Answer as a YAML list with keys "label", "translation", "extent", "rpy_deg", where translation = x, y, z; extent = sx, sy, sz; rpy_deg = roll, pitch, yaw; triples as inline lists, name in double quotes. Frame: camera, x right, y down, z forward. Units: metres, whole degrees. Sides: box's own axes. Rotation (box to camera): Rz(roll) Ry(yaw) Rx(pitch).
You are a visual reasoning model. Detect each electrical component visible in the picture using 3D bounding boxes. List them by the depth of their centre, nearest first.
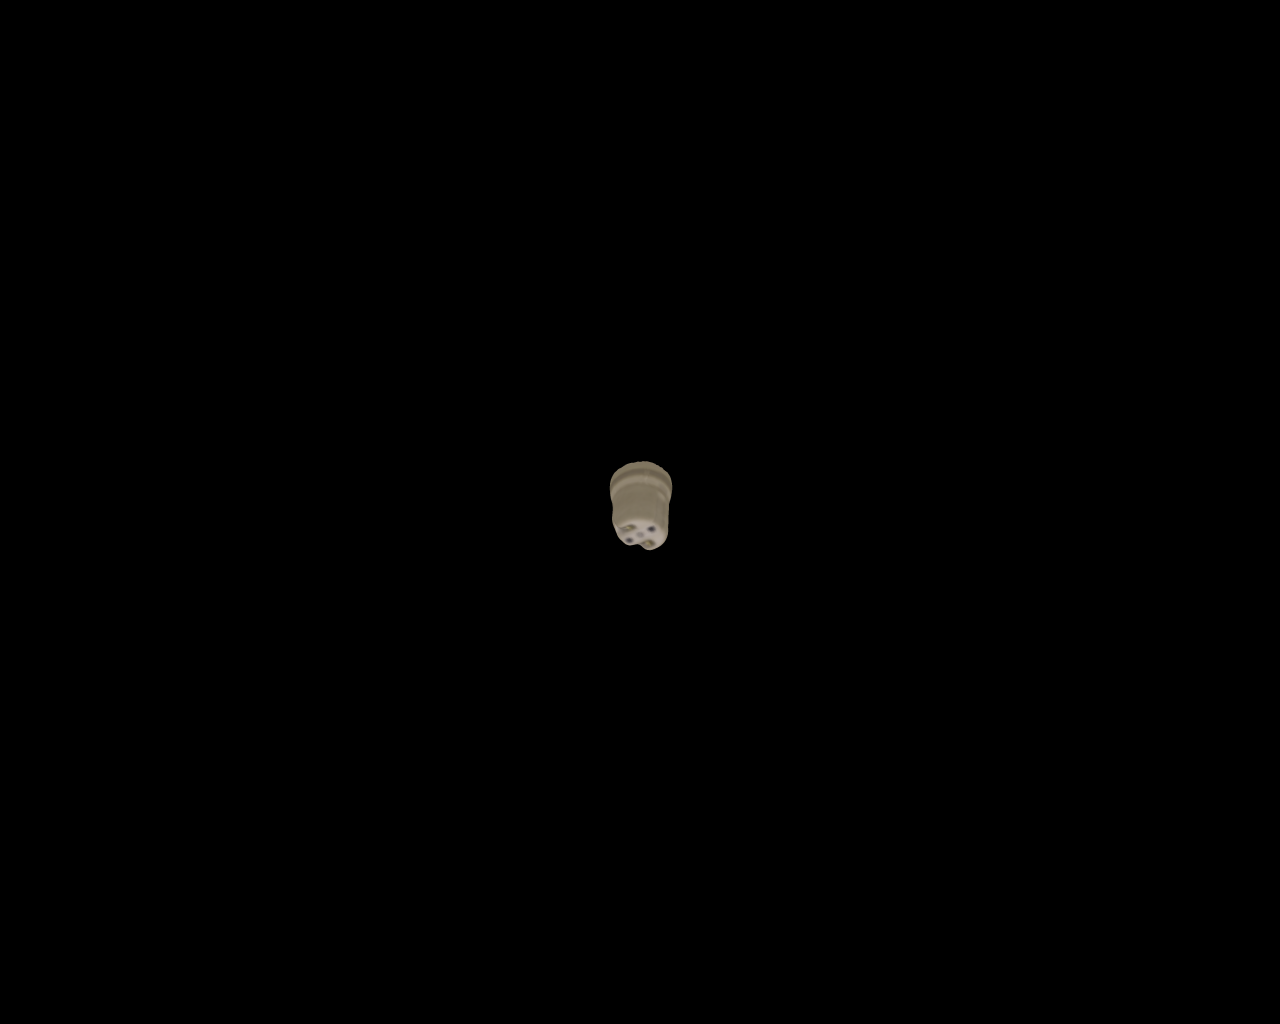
- label: "electrical component"
  translation: [0.001, -0.003, 0.650]
  extent: [0.040, 0.046, 0.040]
  rpy_deg: [0, -43, 0]
